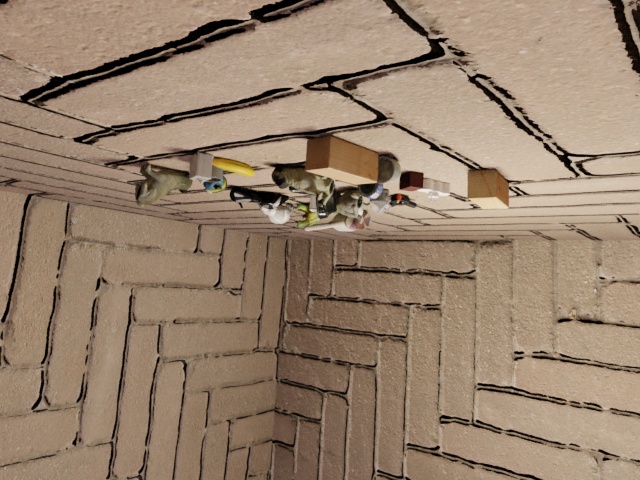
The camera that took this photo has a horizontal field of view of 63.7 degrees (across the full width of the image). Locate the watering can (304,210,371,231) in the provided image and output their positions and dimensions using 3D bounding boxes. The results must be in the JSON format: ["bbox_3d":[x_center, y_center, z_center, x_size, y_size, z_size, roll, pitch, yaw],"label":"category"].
[{"bbox_3d":[0.110,-0.088,2.623,0.350,0.104,0.223,-14,-175,-29],"label":"watering can"}]

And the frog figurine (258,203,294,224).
[{"bbox_3d":[-0.223,-0.134,2.496,0.138,0.121,0.160,23,-163,34],"label":"frog figurine"}]

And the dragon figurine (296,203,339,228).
[{"bbox_3d":[0.008,-0.128,2.548,0.242,0.122,0.411,-5,-177,5],"label":"dragon figurine"}]
